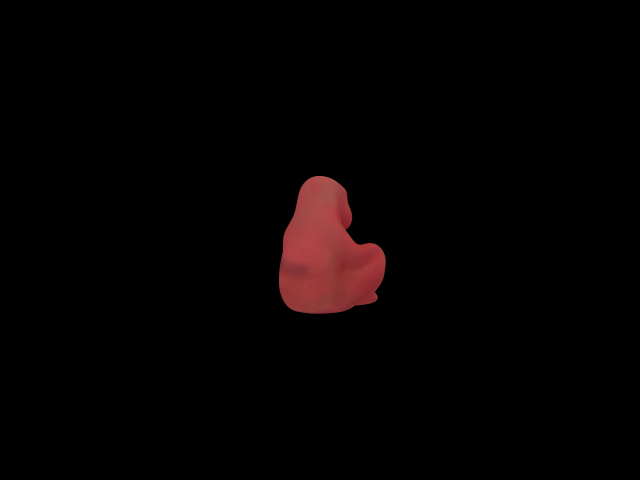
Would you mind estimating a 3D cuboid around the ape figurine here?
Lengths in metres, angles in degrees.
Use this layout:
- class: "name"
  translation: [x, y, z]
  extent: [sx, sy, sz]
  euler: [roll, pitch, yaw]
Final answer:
- class: "ape figurine"
  translation: [0.004, 0.001, 0.400]
  extent: [0.076, 0.092, 0.077]
  euler: [-8, 11, -43]
